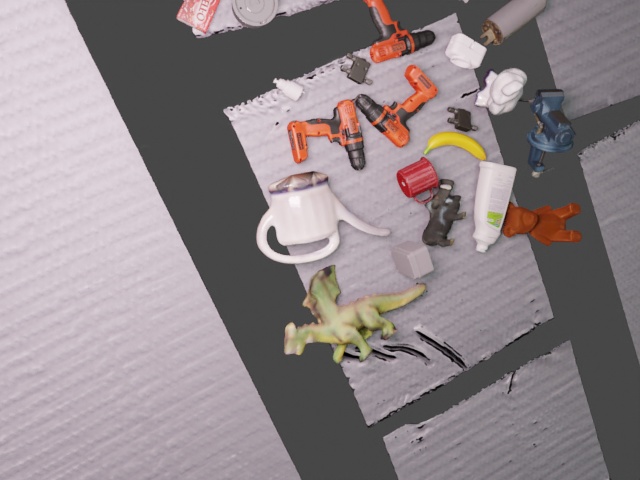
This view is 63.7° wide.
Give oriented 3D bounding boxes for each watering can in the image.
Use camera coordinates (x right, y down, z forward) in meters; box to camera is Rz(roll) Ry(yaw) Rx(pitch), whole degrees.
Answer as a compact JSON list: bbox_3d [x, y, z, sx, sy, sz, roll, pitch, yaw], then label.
[{"bbox_3d":[0.004,-0.065,1.301,0.349,0.104,0.222,-13,100,-13],"label":"watering can"}]

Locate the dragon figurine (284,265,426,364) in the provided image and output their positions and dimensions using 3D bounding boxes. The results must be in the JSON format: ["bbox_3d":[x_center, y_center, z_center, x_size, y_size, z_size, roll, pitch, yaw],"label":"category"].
[{"bbox_3d":[0.074,0.174,1.362,0.414,0.121,0.241,-41,98,-17],"label":"dragon figurine"}]

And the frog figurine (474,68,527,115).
[{"bbox_3d":[0.503,-0.400,1.376,0.138,0.160,0.121,-46,109,-5],"label":"frog figurine"}]
